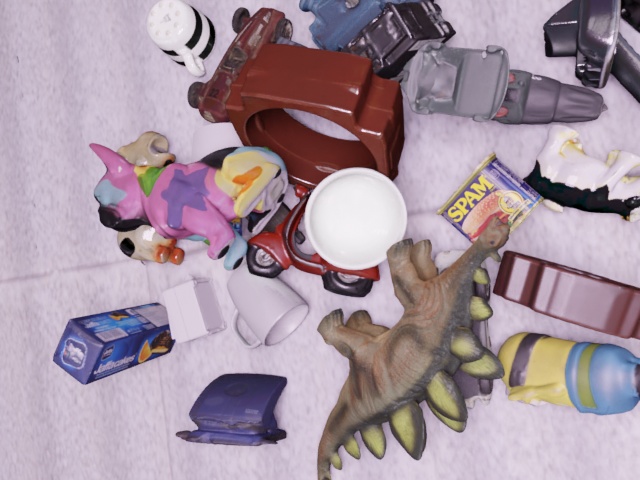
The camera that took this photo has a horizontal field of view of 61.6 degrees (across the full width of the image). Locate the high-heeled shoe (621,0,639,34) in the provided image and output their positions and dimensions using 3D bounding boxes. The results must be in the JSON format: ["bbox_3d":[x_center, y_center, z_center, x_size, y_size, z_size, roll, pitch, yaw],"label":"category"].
[{"bbox_3d":[0.398,-0.221,0.623,0.145,0.086,0.248,0,83,19],"label":"high-heeled shoe"}]

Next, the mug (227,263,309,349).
[{"bbox_3d":[-0.086,0.092,0.757,0.107,0.080,0.109,47,109,24],"label":"mug"}]

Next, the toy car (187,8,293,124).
[{"bbox_3d":[-0.112,-0.255,0.766,0.089,0.053,0.202,22,77,19],"label":"toy car"}]

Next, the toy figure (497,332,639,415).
[{"bbox_3d":[0.290,0.150,0.610,0.180,0.082,0.089,-14,56,51],"label":"toy figure"}]

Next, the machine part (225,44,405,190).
[{"bbox_3d":[0.001,-0.141,0.667,0.202,0.200,0.087,12,69,16],"label":"machine part"}]

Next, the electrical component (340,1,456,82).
[{"bbox_3d":[0.087,-0.238,0.682,0.134,0.115,0.058,-34,83,43],"label":"electrical component"}]

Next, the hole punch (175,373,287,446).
[{"bbox_3d":[-0.109,0.232,0.738,0.142,0.115,0.092,1,80,16],"label":"hole punch"}]

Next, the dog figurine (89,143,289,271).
[{"bbox_3d":[-0.171,-0.070,0.666,0.219,0.108,0.191,33,87,9],"label":"dog figurine"}]

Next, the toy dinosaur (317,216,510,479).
[{"bbox_3d":[0.087,0.159,0.652,0.199,0.105,0.471,53,128,28],"label":"toy dinosaur"}]

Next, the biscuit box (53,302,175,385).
[{"bbox_3d":[-0.268,0.135,0.738,0.059,0.202,0.062,29,97,14],"label":"biscuit box"}]

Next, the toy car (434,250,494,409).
[{"bbox_3d":[0.180,0.113,0.684,0.074,0.056,0.201,-2,90,23],"label":"toy car"}]

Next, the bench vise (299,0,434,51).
[{"bbox_3d":[0.040,-0.377,0.702,0.223,0.129,0.240,-39,96,30],"label":"bench vise"}]

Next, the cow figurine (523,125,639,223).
[{"bbox_3d":[0.335,-0.063,0.639,0.167,0.068,0.098,30,102,19],"label":"cow figurine"}]

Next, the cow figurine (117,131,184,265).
[{"bbox_3d":[-0.261,-0.066,0.809,0.127,0.085,0.194,8,91,10],"label":"cow figurine"}]

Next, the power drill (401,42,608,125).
[{"bbox_3d":[0.199,-0.172,0.613,0.232,0.207,0.085,16,112,27],"label":"power drill"}]

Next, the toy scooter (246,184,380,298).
[{"bbox_3d":[-0.001,-0.002,0.724,0.184,0.075,0.135,13,77,-1],"label":"toy scooter"}]

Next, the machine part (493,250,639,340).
[{"bbox_3d":[0.283,0.060,0.600,0.180,0.179,0.056,16,95,16],"label":"machine part"}]

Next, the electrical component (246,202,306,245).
[{"bbox_3d":[-0.065,-0.021,0.779,0.063,0.021,0.094,-44,78,11],"label":"electrical component"}]

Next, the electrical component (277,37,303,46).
[{"bbox_3d":[-0.046,-0.231,0.731,0.048,0.119,0.074,26,98,15],"label":"electrical component"}]

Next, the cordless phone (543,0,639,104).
[{"bbox_3d":[0.345,-0.194,0.598,0.089,0.146,0.184,-42,74,18],"label":"cordless phone"}]
